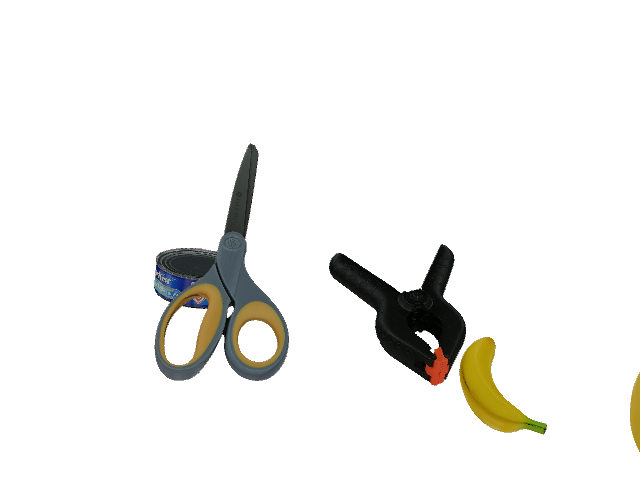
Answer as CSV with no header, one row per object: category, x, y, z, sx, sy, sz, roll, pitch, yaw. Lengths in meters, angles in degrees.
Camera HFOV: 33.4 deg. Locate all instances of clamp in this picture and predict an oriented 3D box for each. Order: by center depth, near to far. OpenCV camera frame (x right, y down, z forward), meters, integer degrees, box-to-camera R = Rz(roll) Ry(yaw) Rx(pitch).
clamp,0.091,0.058,0.961,0.120,0.039,0.171,-15,43,-15

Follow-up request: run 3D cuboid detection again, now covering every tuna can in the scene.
tuna can,-0.123,0.037,1.070,0.086,0.034,0.086,8,18,-3

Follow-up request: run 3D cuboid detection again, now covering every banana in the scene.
banana,0.197,0.169,1.244,0.069,0.037,0.198,10,25,-15

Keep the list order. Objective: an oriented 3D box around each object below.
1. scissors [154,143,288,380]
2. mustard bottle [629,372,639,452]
scissors,-0.046,0.017,0.739,0.096,0.201,0.016,21,-35,9
mustard bottle,0.204,0.099,0.528,0.096,0.058,0.191,4,39,10
